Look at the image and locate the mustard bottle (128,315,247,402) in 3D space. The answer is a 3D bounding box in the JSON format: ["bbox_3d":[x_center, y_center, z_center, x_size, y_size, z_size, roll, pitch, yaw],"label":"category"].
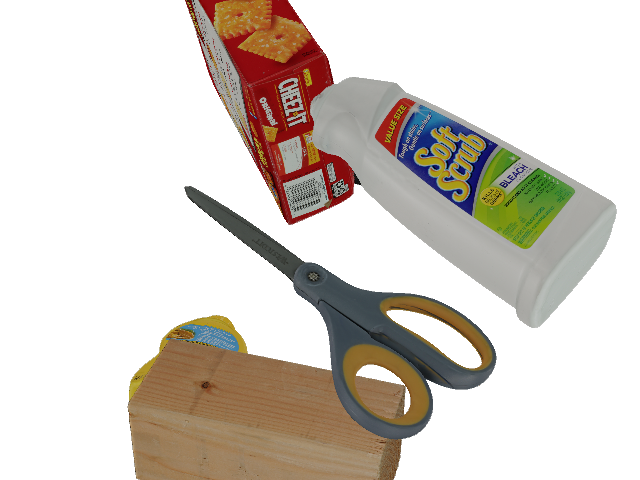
[{"bbox_3d":[-0.131,0.131,1.156,0.096,0.058,0.191,10,24,8],"label":"mustard bottle"}]

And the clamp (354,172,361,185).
[{"bbox_3d":[0.012,-0.099,1.125,0.120,0.039,0.172,-16,36,-24],"label":"clamp"}]

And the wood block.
[{"bbox_3d":[-0.042,0.158,0.875,0.206,0.090,0.090,10,36,14],"label":"wood block"}]

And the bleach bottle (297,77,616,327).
[{"bbox_3d":[0.078,-0.046,0.766,0.251,0.102,0.068,34,-29,24],"label":"bleach bottle"}]

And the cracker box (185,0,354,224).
[{"bbox_3d":[-0.049,-0.145,0.899,0.072,0.214,0.164,-23,-40,-7],"label":"cracker box"}]

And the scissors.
[{"bbox_3d":[-0.006,0.039,0.572,0.202,0.096,0.016,23,-39,11],"label":"scissors"}]
